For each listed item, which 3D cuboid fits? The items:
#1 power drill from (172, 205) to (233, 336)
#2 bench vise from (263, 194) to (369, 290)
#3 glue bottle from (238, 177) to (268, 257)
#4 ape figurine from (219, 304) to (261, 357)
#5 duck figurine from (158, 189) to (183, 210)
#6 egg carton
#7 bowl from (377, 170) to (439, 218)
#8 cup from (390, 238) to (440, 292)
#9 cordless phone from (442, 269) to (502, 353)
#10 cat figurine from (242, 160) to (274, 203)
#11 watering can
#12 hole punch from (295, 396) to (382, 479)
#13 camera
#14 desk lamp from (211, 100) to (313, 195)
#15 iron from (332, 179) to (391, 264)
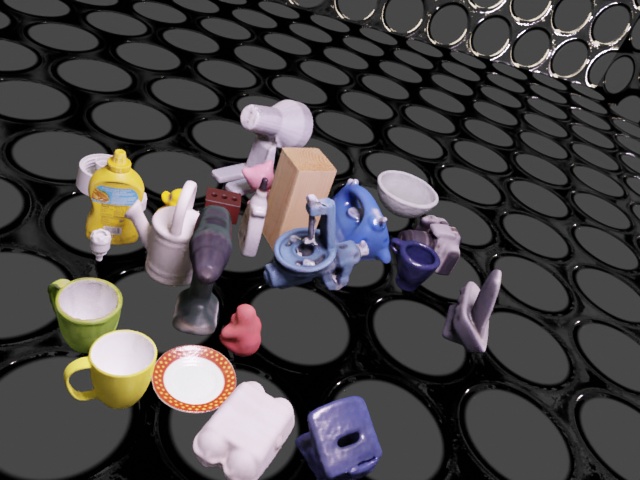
[{"bbox_3d":[-0.190,0.055,0.951,0.076,0.208,0.229,11,36,-13],"label":"power drill"},{"bbox_3d":[0.003,-0.003,1.116,0.208,0.220,0.121,-17,49,-41],"label":"bench vise"},{"bbox_3d":[-0.130,-0.052,1.156,0.037,0.173,0.078,5,37,-20],"label":"glue bottle"},{"bbox_3d":[-0.128,0.145,0.962,0.078,0.092,0.076,-7,43,-33],"label":"ape figurine"},{"bbox_3d":[-0.283,-0.061,1.168,0.104,0.086,0.078,26,35,8],"label":"duck figurine"},{"bbox_3d":[-0.104,0.275,0.818,0.107,0.069,0.150,28,35,11],"label":"egg carton"},{"bbox_3d":[0.217,-0.107,1.492,0.167,0.075,0.167,14,35,-10],"label":"bowl"},{"bbox_3d":[0.190,0.057,1.239,0.117,0.095,0.092,35,37,20],"label":"cup"},{"bbox_3d":[0.326,0.120,1.144,0.094,0.185,0.148,22,35,3],"label":"cordless phone"},{"bbox_3d":[-0.118,-0.123,1.307,0.127,0.118,0.067,23,35,4],"label":"cat figurine"},{"bbox_3d":[-0.260,-0.019,1.028,0.173,0.194,0.100,3,38,-23],"label":"watering can"},{"bbox_3d":[0.035,0.296,0.840,0.109,0.091,0.100,-9,44,-35],"label":"hole punch"},{"bbox_3d":[0.249,-0.002,1.343,0.137,0.101,0.143,8,37,-17],"label":"camera"},{"bbox_3d":[-0.131,-0.227,1.357,0.117,0.213,0.204,40,39,26],"label":"desk lamp"},{"bbox_3d":[0.083,-0.061,1.304,0.119,0.141,0.257,1,39,-25],"label":"iron"}]
